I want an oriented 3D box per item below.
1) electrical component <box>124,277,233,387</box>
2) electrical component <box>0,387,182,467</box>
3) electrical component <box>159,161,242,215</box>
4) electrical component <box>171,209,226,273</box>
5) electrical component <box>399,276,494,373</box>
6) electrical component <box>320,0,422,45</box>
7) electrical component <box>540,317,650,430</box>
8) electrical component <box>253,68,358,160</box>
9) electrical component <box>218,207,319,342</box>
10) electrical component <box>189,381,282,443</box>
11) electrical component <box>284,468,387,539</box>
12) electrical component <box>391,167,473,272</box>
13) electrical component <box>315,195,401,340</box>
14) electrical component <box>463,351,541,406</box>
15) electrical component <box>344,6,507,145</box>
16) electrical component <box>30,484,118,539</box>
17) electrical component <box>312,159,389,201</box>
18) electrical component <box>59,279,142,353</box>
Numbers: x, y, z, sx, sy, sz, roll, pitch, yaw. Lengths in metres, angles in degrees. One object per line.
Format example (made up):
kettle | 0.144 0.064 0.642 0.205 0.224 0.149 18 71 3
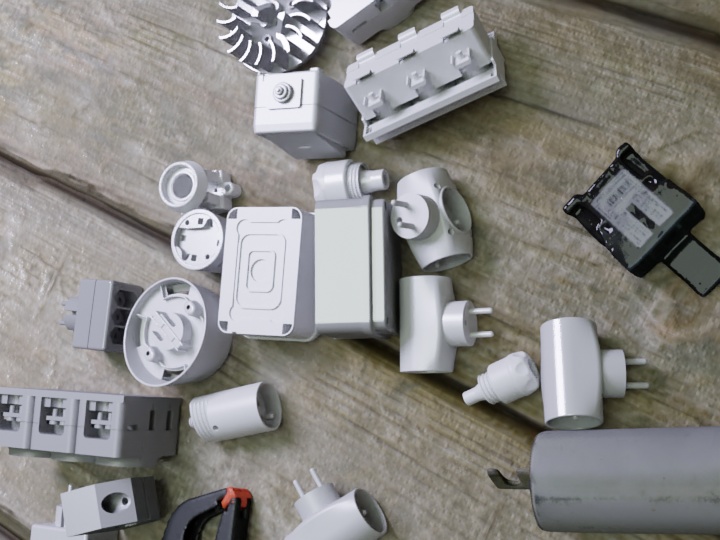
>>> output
electrical component | -0.166 0.057 0.971 0.099 0.064 0.099 -4 81 25
electrical component | -0.253 0.143 0.985 0.150 0.089 0.061 0 83 25
electrical component | -0.152 -0.073 0.988 0.066 0.055 0.048 -9 79 24
electrical component | -0.136 -0.024 0.978 0.055 0.047 0.055 -4 81 25
electrical component | 0.070 0.044 0.873 0.079 0.043 0.077 -4 81 25
electrical component | 0.014 -0.244 0.934 0.089 0.056 0.050 -33 70 18
electrical component | 0.178 0.079 0.815 0.079 0.044 0.077 -1 67 5
electrical component | -0.049 -0.133 0.925 0.062 0.096 0.061 1 84 25
electrical component | -0.073 0.004 0.939 0.078 0.057 0.113 1 83 25
electrical component | -0.115 0.127 0.949 0.081 0.043 0.043 -15 77 23
electrical component | -0.029 0.204 0.896 0.077 0.044 0.079 -37 69 16
electrical component | 0.052 -0.042 0.875 0.044 0.079 0.077 -25 72 33
electrical component | 0.000 0.000 0.890 0.057 0.078 0.113 -3 81 13
electrical component | 0.110 0.090 0.853 0.061 0.035 0.035 -28 72 22
electrical component | 0.053 -0.163 0.893 0.121 0.063 0.078 -22 33 21
electrical component | -0.265 0.239 1.001 0.066 0.047 0.076 0 82 25
electrical component | -0.006 -0.074 0.927 0.062 0.043 0.043 -6 80 23
electrical component | -0.256 0.043 1.025 0.077 0.047 0.065 3 83 26
